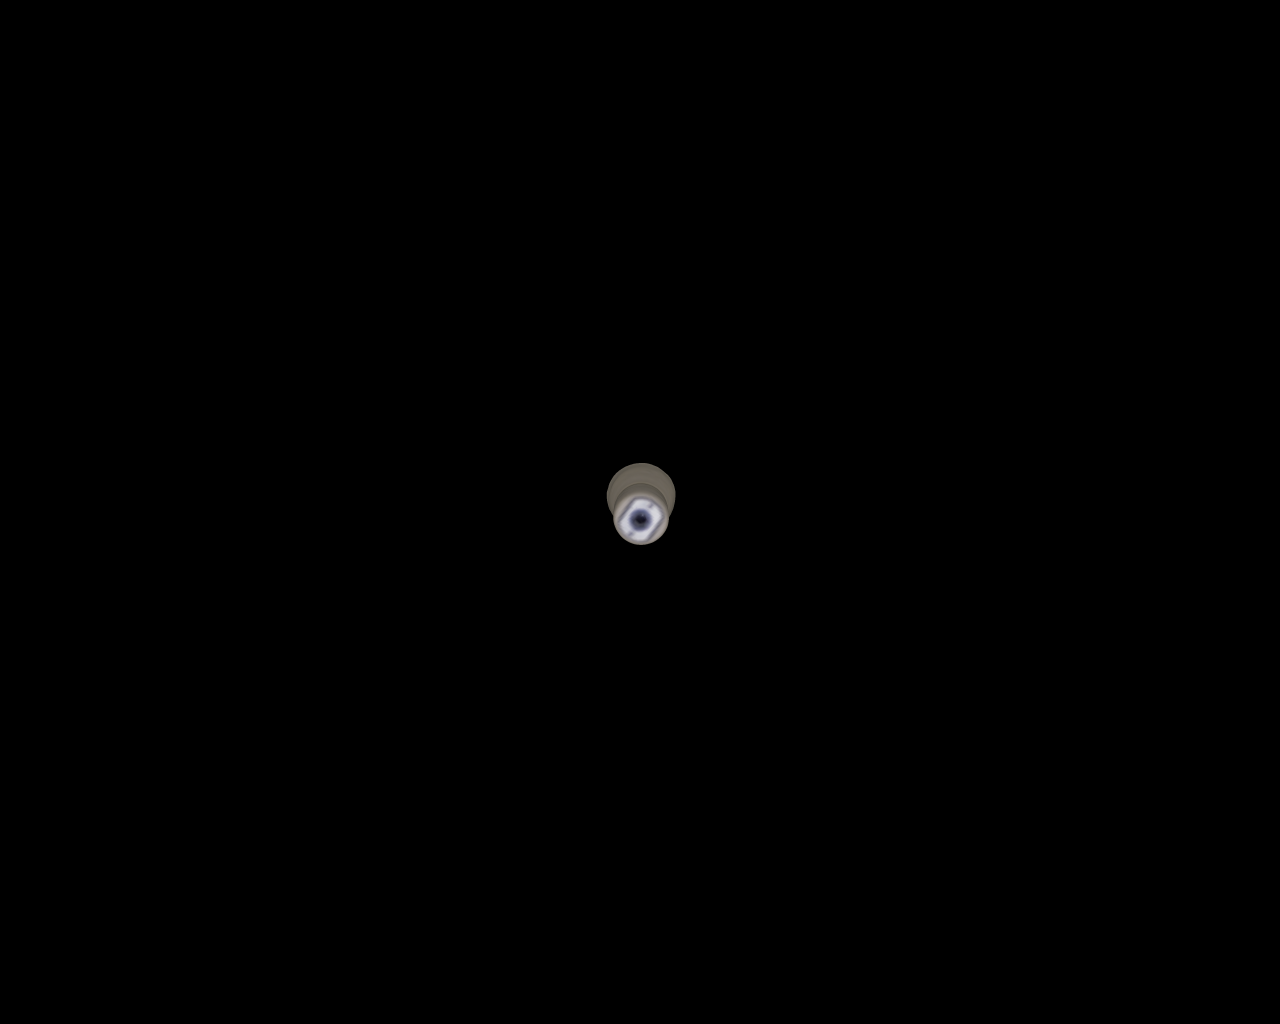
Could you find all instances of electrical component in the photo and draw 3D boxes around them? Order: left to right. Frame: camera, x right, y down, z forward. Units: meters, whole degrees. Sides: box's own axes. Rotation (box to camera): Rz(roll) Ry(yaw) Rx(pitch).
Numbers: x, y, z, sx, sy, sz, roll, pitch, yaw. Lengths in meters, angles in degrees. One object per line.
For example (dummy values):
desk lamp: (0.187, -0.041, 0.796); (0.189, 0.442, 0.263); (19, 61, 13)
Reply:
electrical component: (0.001, -0.003, 0.650); (0.044, 0.044, 0.065); (0, 14, 0)
